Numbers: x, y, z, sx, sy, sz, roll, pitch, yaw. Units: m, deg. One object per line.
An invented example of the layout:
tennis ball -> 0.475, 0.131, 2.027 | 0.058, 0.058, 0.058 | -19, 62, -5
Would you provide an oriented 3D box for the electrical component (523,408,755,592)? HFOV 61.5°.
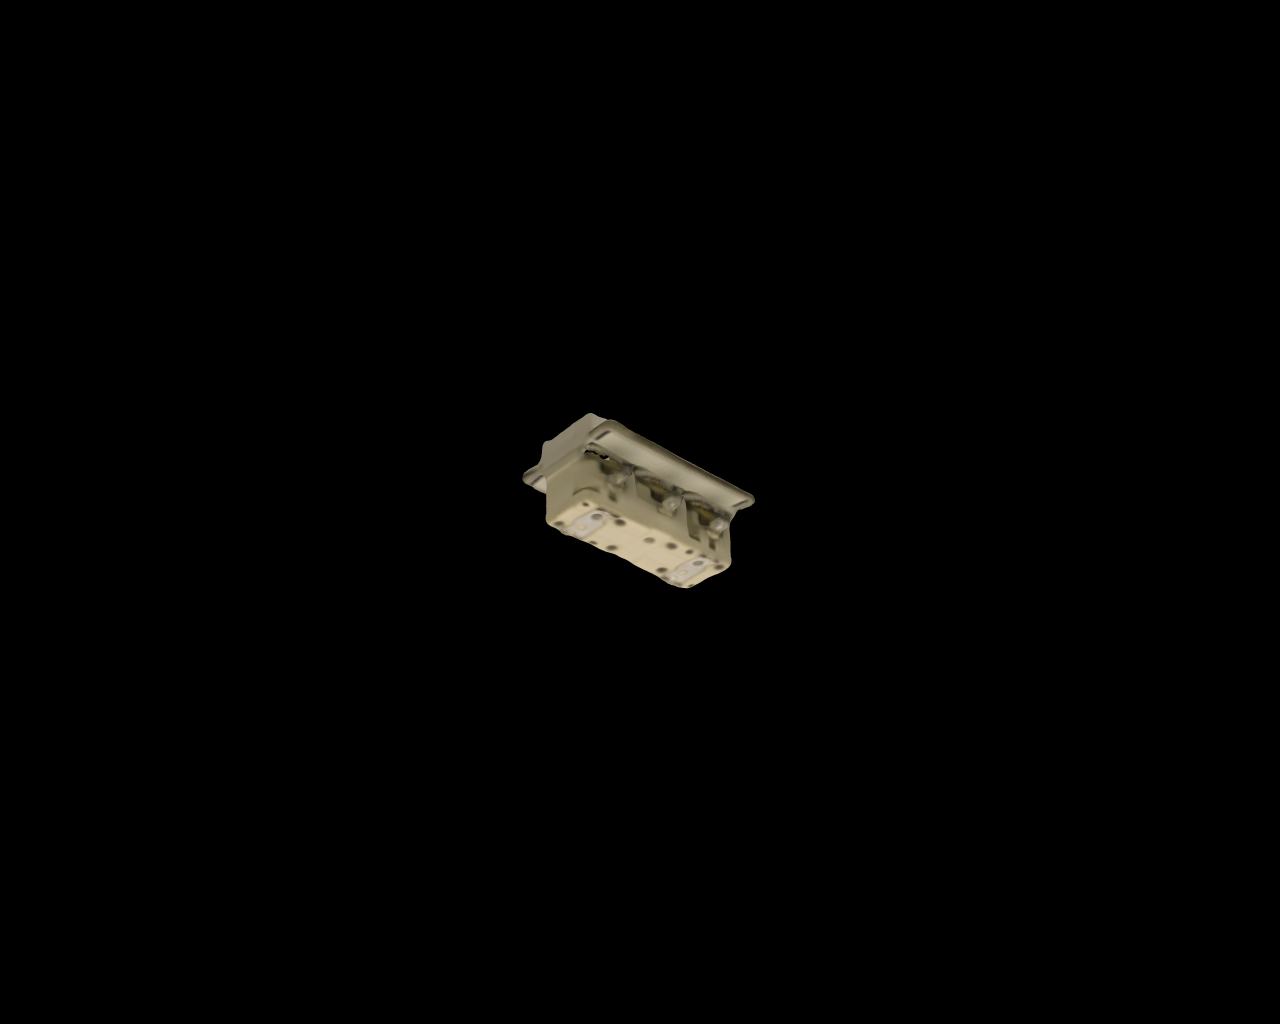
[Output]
electrical component -> 0.001, -0.003, 0.650 | 0.121, 0.063, 0.078 | 27, -41, -36
